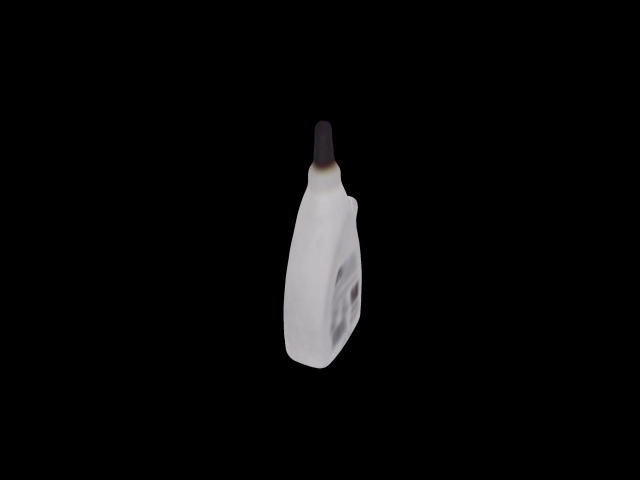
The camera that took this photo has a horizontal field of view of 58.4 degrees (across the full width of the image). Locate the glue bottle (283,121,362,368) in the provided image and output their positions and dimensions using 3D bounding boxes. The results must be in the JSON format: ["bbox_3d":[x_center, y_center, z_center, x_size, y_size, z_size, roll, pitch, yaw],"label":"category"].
[{"bbox_3d":[0.004,0.001,0.400,0.037,0.173,0.078,13,32,23],"label":"glue bottle"}]
